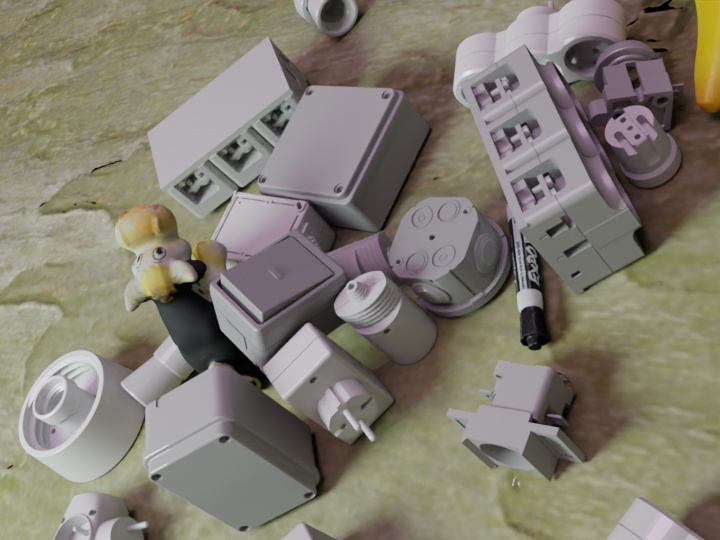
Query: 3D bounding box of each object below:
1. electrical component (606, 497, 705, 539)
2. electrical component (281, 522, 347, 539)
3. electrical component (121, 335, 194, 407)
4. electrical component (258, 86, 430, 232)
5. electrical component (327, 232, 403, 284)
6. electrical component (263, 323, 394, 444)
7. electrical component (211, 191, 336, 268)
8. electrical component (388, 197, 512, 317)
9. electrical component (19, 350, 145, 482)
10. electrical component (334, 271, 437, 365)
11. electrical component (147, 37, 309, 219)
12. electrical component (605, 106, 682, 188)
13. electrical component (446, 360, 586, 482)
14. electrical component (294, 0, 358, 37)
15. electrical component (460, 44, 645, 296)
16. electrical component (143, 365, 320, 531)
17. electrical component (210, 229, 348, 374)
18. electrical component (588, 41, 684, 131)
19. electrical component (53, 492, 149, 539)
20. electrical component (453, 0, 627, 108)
[{"bbox_3d":[0.175,0.183,0.548,0.073,0.052,0.138,-53,43,-4],"label":"electrical component"},{"bbox_3d":[-0.038,0.224,0.692,0.100,0.048,0.099,-44,42,7],"label":"electrical component"},{"bbox_3d":[-0.162,0.084,0.898,0.065,0.044,0.044,-50,43,-8],"label":"electrical component"},{"bbox_3d":[-0.014,-0.094,0.893,0.109,0.056,0.108,11,68,43],"label":"electrical component"},{"bbox_3d":[0.000,0.000,0.825,0.081,0.043,0.043,-22,49,25],"label":"electrical component"},{"bbox_3d":[-0.013,0.090,0.742,0.047,0.083,0.075,-45,43,3],"label":"electrical component"},{"bbox_3d":[-0.066,-0.019,0.885,0.096,0.061,0.061,11,67,35],"label":"electrical component"},{"bbox_3d":[0.064,-0.011,0.776,0.080,0.051,0.080,-21,50,27],"label":"electrical component"},{"bbox_3d":[-0.244,0.120,0.922,0.108,0.060,0.108,-21,50,26],"label":"electrical component"},{"bbox_3d":[0.016,0.031,0.763,0.043,0.081,0.043,-21,50,27],"label":"electrical component"},{"bbox_3d":[-0.114,-0.128,0.993,0.150,0.062,0.089,-36,45,14],"label":"electrical component"},{"bbox_3d":[0.191,-0.084,0.729,0.040,0.046,0.040,-21,50,27],"label":"electrical component"},{"bbox_3d":[0.102,0.093,0.679,0.081,0.042,0.063,5,63,40],"label":"electrical component"},{"bbox_3d":[-0.033,-0.253,1.030,0.045,0.045,0.055,-46,43,3],"label":"electrical component"},{"bbox_3d":[0.134,-0.073,0.735,0.062,0.089,0.150,-31,46,18],"label":"electrical component"},{"bbox_3d":[-0.090,0.128,0.755,0.078,0.113,0.057,-30,43,18],"label":"electrical component"},{"bbox_3d":[-0.051,0.016,0.771,0.096,0.061,0.062,-34,54,-22],"label":"electrical component"},{"bbox_3d":[0.192,-0.128,0.757,0.066,0.048,0.055,-7,50,6],"label":"electrical component"},{"bbox_3d":[-0.195,0.212,0.830,0.079,0.044,0.077,-20,50,28],"label":"electrical component"},{"bbox_3d":[0.138,-0.178,0.833,0.138,0.052,0.073,-13,53,32],"label":"electrical component"}]
